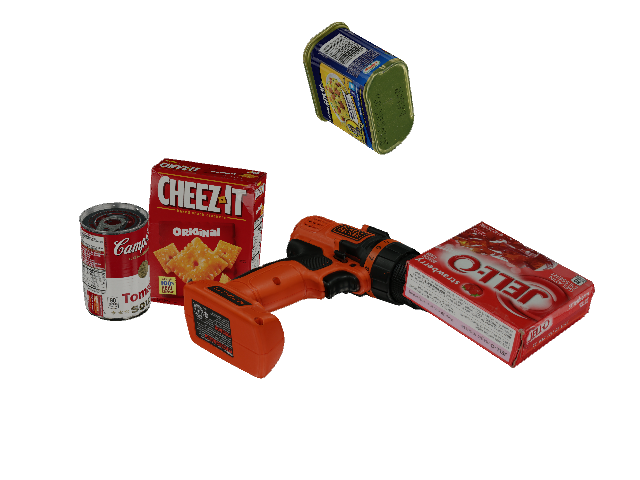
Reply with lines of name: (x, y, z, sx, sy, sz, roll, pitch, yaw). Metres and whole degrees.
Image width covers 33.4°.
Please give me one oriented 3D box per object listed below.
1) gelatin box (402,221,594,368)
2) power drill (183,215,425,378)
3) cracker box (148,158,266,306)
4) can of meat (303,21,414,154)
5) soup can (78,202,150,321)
gelatin box: (0.106, 0.029, 0.641, 0.073, 0.030, 0.089, -26, 44, -37)
power drill: (-0.002, 0.045, 0.871, 0.187, 0.057, 0.185, -24, 30, -38)
cracker box: (-0.175, -0.004, 1.609, 0.164, 0.214, 0.072, 8, 19, 8)
can of meat: (0.038, -0.139, 0.985, 0.057, 0.102, 0.084, -38, 52, -19)
soup can: (-0.207, 0.022, 1.079, 0.068, 0.102, 0.068, 2, 26, -1)
